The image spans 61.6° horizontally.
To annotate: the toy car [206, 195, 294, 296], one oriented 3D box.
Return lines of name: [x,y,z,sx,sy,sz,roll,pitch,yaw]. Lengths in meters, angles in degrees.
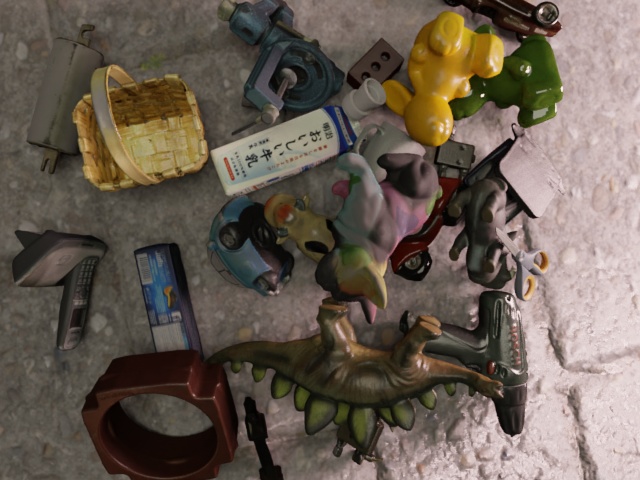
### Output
toy car: [-0.119,0.018,0.843,0.103,0.109,0.161,-24,106,30]

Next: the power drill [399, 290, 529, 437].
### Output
power drill: [0.226,0.193,0.848,0.207,0.086,0.232,3,91,5]

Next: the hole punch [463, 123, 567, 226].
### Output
hole punch: [0.305,-0.093,0.849,0.142,0.092,0.116,48,62,-6]

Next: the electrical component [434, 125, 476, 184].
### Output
electrical component: [0.221,-0.138,0.874,0.063,0.021,0.094,11,90,0]

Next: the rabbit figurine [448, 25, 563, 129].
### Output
rabbit figurine: [0.270,-0.249,0.832,0.170,0.121,0.159,-11,86,15]

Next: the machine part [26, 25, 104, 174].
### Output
machine part: [-0.402,-0.223,0.849,0.079,0.079,0.243,15,91,0]

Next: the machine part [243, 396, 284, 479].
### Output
machine part: [-0.093,0.322,0.854,0.039,0.084,0.138,-18,100,-16]

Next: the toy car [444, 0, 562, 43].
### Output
toy car: [0.279,-0.364,0.841,0.202,0.089,0.053,29,88,-1]

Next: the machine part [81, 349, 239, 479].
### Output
machine part: [-0.233,0.267,0.810,0.202,0.087,0.200,-7,117,4]

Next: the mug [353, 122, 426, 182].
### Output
mug: [0.095,-0.123,0.838,0.109,0.081,0.107,28,99,-40]

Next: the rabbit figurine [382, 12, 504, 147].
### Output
rabbit figurine: [0.161,-0.221,0.785,0.122,0.162,0.173,11,89,-35]

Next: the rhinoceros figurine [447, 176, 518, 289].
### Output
rhinoceros figurine: [0.250,-0.003,0.815,0.073,0.112,0.190,10,128,36]

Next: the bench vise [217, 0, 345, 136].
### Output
bench vise: [-0.066,-0.260,0.789,0.129,0.241,0.223,-28,123,37]

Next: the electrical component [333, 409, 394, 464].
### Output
electrical component: [0.073,0.312,0.867,0.078,0.045,0.102,17,87,28]

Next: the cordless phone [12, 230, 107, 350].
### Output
cordless phone: [-0.399,0.079,0.813,0.089,0.146,0.184,5,87,7]

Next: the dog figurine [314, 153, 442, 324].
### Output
dog figurine: [0.085,-0.001,0.735,0.192,0.108,0.219,-1,68,-11]

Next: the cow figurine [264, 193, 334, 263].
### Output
cow figurine: [-0.002,-0.002,0.824,0.195,0.127,0.085,34,88,-2]

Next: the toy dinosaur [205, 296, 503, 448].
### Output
toy dinosaur: [0.024,0.189,0.798,0.472,0.105,0.198,8,91,22]

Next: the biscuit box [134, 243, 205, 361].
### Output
biscuit box: [-0.240,0.106,0.856,0.059,0.063,0.202,-12,90,1]

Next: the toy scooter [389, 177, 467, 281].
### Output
toy scooter: [0.144,-0.036,0.849,0.135,0.075,0.184,31,81,21]
